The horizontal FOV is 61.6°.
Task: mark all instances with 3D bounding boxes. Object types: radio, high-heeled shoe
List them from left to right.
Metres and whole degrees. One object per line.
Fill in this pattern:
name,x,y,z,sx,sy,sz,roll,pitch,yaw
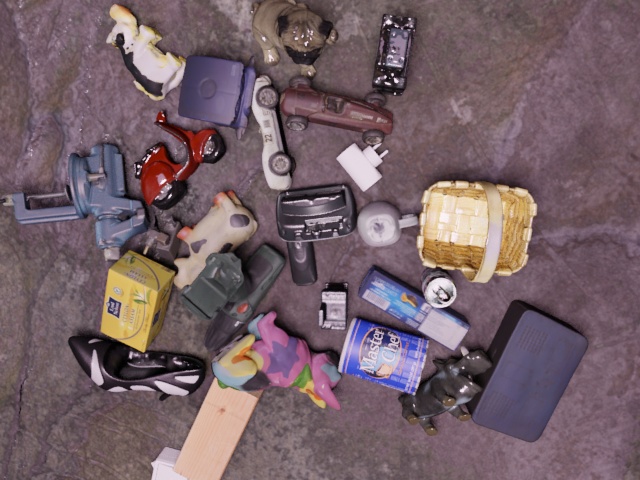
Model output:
high-heeled shoe,-0.342,0.225,1.012,0.248,0.086,0.145,36,120,-18
radio,0.369,0.238,0.969,0.131,0.073,0.229,22,101,1

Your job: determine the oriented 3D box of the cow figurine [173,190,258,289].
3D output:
cow figurine,-0.195,0.017,0.986,0.195,0.085,0.127,-44,86,8

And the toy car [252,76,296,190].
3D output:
toy car,-0.084,-0.188,0.950,0.056,0.073,0.201,-10,97,6

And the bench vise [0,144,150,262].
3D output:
bench vise,-0.437,-0.060,0.966,0.241,0.129,0.223,-7,89,-12

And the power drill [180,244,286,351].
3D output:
power drill,-0.157,0.103,0.931,0.086,0.207,0.232,38,89,21

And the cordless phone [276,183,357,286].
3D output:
cordless phone,-0.001,-0.003,0.976,0.147,0.089,0.184,-6,108,5

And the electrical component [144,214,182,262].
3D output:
electrical component,-0.286,0.002,0.986,0.045,0.102,0.078,11,73,2

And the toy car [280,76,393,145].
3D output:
toy car,0.032,-0.221,0.917,0.202,0.053,0.089,9,71,-11

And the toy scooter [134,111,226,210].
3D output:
toy scooter,-0.272,-0.152,0.972,0.184,0.075,0.135,-44,92,6

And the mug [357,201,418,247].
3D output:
mug,0.117,-0.024,0.938,0.110,0.107,0.080,-4,99,8

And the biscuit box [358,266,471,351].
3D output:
biscuit box,0.168,0.121,0.975,0.203,0.063,0.059,30,100,1

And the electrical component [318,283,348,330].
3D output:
electrical component,0.025,0.121,0.959,0.048,0.119,0.074,0,95,5

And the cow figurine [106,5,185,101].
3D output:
cow figurine,-0.321,-0.333,0.958,0.167,0.068,0.098,44,105,-1

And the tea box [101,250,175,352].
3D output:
tea box,-0.335,0.114,0.983,0.098,0.068,0.169,24,127,2

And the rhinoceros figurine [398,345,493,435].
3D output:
rhinoceros figurine,0.229,0.269,0.971,0.073,0.112,0.190,37,114,-23

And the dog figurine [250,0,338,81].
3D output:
dog figurine,-0.056,-0.349,0.868,0.172,0.190,0.121,22,99,3

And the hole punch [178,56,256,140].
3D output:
hole punch,-0.175,-0.251,0.916,0.116,0.092,0.142,18,97,45

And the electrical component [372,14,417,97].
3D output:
electrical component,0.121,-0.303,0.887,0.058,0.134,0.114,7,100,4

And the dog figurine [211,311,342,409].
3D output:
dog figurine,-0.064,0.243,0.972,0.219,0.108,0.191,47,62,-3
